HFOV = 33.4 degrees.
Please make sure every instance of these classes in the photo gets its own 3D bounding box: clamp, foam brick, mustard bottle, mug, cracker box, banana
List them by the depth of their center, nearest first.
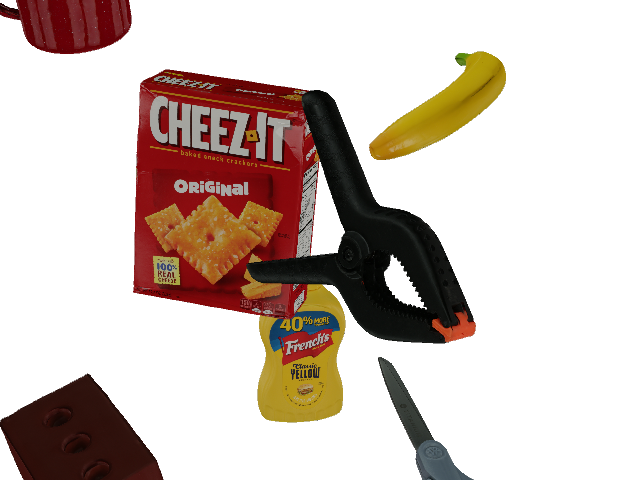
[{"bbox_3d":[-0.115,0.116,0.528,0.052,0.051,0.078,-27,42,-24],"label":"foam brick"},{"bbox_3d":[0.031,-0.003,0.762,0.036,0.165,0.210,-10,32,-43],"label":"clamp"},{"bbox_3d":[-0.197,-0.190,0.788,0.117,0.081,0.093,-2,36,1],"label":"mug"},{"bbox_3d":[0.114,-0.120,0.922,0.070,0.037,0.197,-15,21,40],"label":"banana"},{"bbox_3d":[-0.090,-0.042,1.016,0.164,0.214,0.072,10,22,12],"label":"cracker box"},{"bbox_3d":[-0.020,0.107,1.193,0.096,0.192,0.058,-2,20,-11],"label":"mustard bottle"}]

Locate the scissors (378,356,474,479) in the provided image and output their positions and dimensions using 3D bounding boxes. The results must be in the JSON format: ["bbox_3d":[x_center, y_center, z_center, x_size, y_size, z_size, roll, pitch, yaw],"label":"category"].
[{"bbox_3d":[0.086,0.135,0.626,0.096,0.016,0.201,4,33,-2],"label":"scissors"}]
